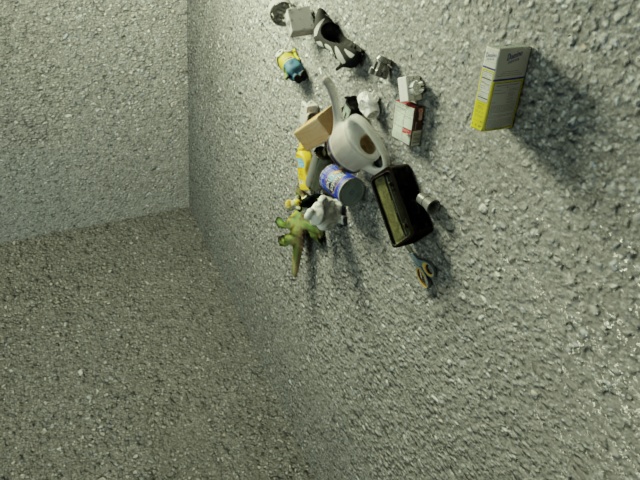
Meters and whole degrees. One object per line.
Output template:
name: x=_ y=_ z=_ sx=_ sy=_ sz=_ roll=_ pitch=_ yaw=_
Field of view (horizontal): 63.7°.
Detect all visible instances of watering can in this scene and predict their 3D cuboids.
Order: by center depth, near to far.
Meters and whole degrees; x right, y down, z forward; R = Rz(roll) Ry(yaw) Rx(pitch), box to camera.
watering can: x=0.088 y=-0.337 z=1.623 sx=0.347 sy=0.105 sz=0.222 roll=53 pitch=154 yaw=-3

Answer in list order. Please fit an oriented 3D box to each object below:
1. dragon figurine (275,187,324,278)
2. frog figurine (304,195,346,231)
dragon figurine: x=-0.070 y=-0.023 z=2.171 sx=0.243 sy=0.123 sz=0.407 roll=7 pitch=109 yaw=55
frog figurine: x=0.006 y=-0.096 z=1.899 sx=0.125 sy=0.160 sz=0.134 roll=47 pitch=141 yaw=48
